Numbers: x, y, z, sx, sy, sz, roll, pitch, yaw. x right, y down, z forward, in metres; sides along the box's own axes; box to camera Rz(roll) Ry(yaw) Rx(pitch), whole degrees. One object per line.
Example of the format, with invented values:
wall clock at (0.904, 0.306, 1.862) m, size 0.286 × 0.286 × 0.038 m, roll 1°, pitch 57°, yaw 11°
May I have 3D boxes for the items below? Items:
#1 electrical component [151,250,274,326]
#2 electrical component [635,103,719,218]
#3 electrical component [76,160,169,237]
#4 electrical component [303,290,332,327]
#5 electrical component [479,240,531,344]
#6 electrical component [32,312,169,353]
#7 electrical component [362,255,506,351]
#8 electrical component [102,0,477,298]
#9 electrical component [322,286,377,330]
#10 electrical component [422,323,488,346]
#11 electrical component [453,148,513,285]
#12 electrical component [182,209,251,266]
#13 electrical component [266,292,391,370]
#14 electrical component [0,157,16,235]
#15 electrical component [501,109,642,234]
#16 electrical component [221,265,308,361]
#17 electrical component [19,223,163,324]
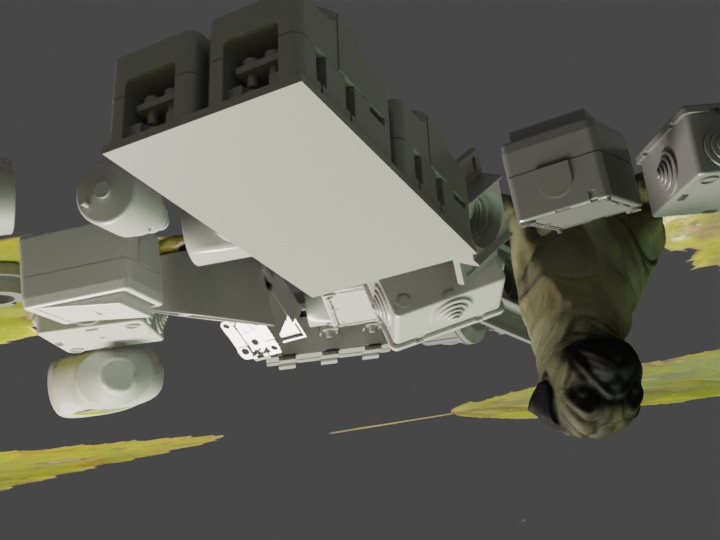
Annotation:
electrical component at (-0.118, 0.018, 0.823) m, size 0.099 × 0.064 × 0.099 m, roll -7°, pitch 171°, yaw -1°
electrical component at (0.245, -0.073, 0.722) m, size 0.100 × 0.048 × 0.099 m, roll -5°, pitch 164°, yaw -8°
electrical component at (-0.140, -0.039, 0.659) m, size 0.040 × 0.040 × 0.078 m, roll -12°, pitch 164°, yaw 15°
electrical component at (-0.010, 0.025, 0.937) m, size 0.077 × 0.044 × 0.079 m, roll -8°, pitch 180°, yaw 1°
electrical component at (0.100, 0.008, 0.864) m, size 0.063 × 0.078 × 0.121 m, roll -6°, pitch 161°, yaw 39°
electrical component at (-0.210, 0.033, 0.874) m, size 0.100 × 0.048 × 0.099 m, roll -7°, pitch 166°, yaw 0°
electrical component at (0.048, -0.002, 0.766) m, size 0.100 × 0.099 × 0.048 m, roll -19°, pitch 150°, yaw -10°
electrical component at (-0.027, -0.058, 0.552) m, size 0.105 × 0.060 × 0.186 m, roll -15°, pitch 151°, yaw 24°
electrical component at (0.000, 0.000, 0.852) m, size 0.062 × 0.061 × 0.096 m, roll -9°, pitch 157°, yaw 3°
electrical component at (0.078, 0.027, 0.948) m, size 0.051 × 0.080 × 0.080 m, roll -10°, pitch 166°, yaw 29°
electrical component at (0.061, -0.037, 0.713) m, size 0.064 × 0.081 × 0.042 m, roll 12°, pitch -142°, yaw 39°
electrical component at (-0.079, -0.035, 0.700) m, size 0.077 × 0.044 × 0.079 m, roll -10°, pitch 165°, yaw 8°
electrical component at (-0.032, 0.054, 1.015) m, size 0.121 × 0.063 × 0.078 m, roll -6°, pitch 165°, yaw -6°
electrical component at (-0.241, -0.036, 0.614) m, size 0.077 × 0.043 × 0.079 m, roll -1°, pitch 164°, yaw -24°
electrical component at (0.139, -0.062, 0.695) m, size 0.062 × 0.061 × 0.096 m, roll -16°, pitch 171°, yaw 27°
electrical component at (-0.084, 0.038, 0.904) m, size 0.042 × 0.063 × 0.081 m, roll -17°, pitch 121°, yaw 26°
electrical component at (-0.194, 0.006, 0.758) m, size 0.096 × 0.061 × 0.062 m, roll -11°, pitch 165°, yaw 11°
